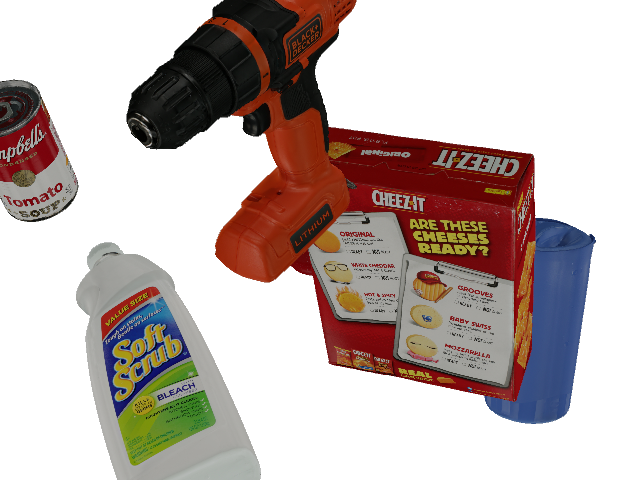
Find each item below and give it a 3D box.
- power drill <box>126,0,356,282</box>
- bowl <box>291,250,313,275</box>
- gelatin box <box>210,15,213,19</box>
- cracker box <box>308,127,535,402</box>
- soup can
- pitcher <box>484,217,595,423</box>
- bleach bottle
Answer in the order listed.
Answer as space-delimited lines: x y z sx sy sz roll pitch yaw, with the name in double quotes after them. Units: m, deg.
-0.039 -0.063 0.667 0.057 0.188 0.184 28 53 27 "power drill"
0.017 -0.001 1.106 0.162 0.055 0.162 -5 13 1 "bowl"
-0.082 -0.184 1.004 0.030 0.089 0.073 18 -37 15 "gelatin box"
0.080 0.021 0.830 0.164 0.214 0.072 10 46 20 "cracker box"
-0.250 -0.073 0.890 0.068 0.068 0.102 0 -42 11 "soup can"
0.255 0.101 1.327 0.149 0.243 0.144 6 19 17 "pitcher"
-0.136 0.095 0.807 0.102 0.068 0.251 -24 49 -11 "bleach bottle"
